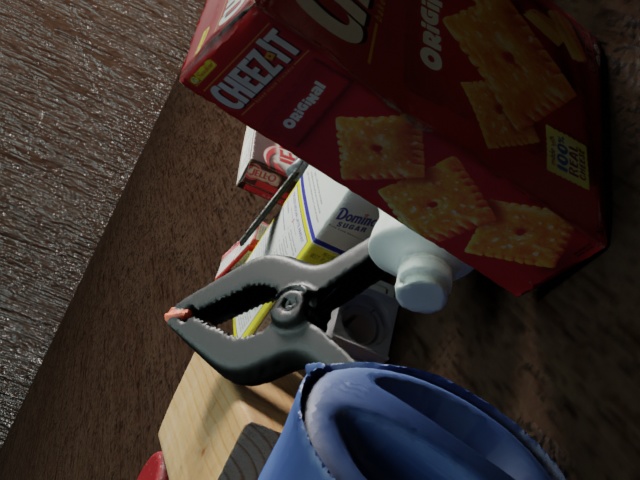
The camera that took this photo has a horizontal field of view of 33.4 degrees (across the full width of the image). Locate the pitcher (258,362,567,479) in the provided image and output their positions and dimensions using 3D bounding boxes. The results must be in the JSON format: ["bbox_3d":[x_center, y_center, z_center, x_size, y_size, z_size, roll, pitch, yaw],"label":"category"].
[{"bbox_3d":[0.008,0.188,0.468,0.243,0.145,0.149,-63,3,23],"label":"pitcher"}]

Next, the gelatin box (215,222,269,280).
[{"bbox_3d":[-0.042,0.024,0.928,0.089,0.073,0.030,-43,26,55],"label":"gelatin box"}]

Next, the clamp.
[{"bbox_3d":[-0.009,0.057,0.678,0.210,0.036,0.164,-11,50,25],"label":"clamp"}]

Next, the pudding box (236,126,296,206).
[{"bbox_3d":[-0.027,-0.074,0.991,0.039,0.090,0.113,-57,18,30],"label":"pudding box"}]

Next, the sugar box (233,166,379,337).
[{"bbox_3d":[-0.005,0.001,0.786,0.176,0.048,0.093,-53,25,25],"label":"sugar box"}]

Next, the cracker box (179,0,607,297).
[{"bbox_3d":[0.051,-0.094,0.545,0.072,0.213,0.164,-36,31,42],"label":"cracker box"}]

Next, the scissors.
[{"bbox_3d":[-0.004,-0.072,0.844,0.096,0.016,0.201,-52,2,33],"label":"scissors"}]

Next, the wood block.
[{"bbox_3d":[-0.046,0.145,0.738,0.090,0.090,0.206,-65,16,3],"label":"wood block"}]

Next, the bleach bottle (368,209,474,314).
[{"bbox_3d":[0.065,-0.059,0.666,0.103,0.068,0.250,-10,44,22],"label":"bleach bottle"}]

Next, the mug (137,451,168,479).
[{"bbox_3d":[-0.102,0.207,0.843,0.093,0.081,0.117,-47,25,49],"label":"mug"}]
